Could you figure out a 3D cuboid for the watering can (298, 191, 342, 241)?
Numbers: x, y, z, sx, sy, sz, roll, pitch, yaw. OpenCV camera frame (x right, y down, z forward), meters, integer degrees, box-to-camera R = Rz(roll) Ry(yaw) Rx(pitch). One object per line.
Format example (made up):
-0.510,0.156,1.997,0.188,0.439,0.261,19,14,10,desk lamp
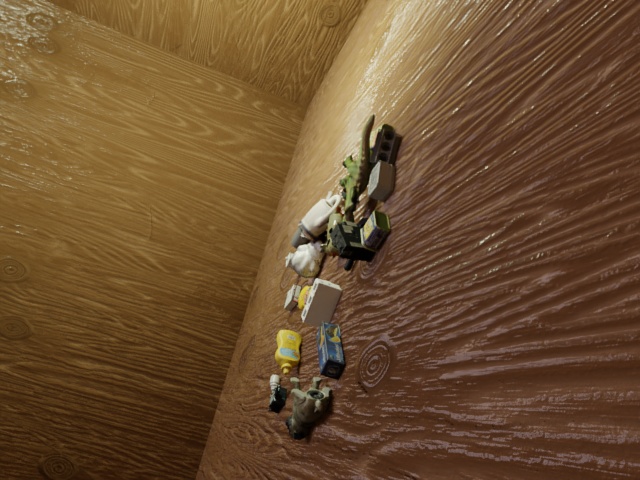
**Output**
0.007,-0.111,2.200,0.223,0.103,0.351,-45,12,6,watering can

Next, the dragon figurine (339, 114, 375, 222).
0.131,-0.198,1.746,0.400,0.122,0.249,98,179,-45,dragon figurine

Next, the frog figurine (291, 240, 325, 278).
-0.041,0.078,2.142,0.156,0.123,0.139,-46,59,43,frog figurine
